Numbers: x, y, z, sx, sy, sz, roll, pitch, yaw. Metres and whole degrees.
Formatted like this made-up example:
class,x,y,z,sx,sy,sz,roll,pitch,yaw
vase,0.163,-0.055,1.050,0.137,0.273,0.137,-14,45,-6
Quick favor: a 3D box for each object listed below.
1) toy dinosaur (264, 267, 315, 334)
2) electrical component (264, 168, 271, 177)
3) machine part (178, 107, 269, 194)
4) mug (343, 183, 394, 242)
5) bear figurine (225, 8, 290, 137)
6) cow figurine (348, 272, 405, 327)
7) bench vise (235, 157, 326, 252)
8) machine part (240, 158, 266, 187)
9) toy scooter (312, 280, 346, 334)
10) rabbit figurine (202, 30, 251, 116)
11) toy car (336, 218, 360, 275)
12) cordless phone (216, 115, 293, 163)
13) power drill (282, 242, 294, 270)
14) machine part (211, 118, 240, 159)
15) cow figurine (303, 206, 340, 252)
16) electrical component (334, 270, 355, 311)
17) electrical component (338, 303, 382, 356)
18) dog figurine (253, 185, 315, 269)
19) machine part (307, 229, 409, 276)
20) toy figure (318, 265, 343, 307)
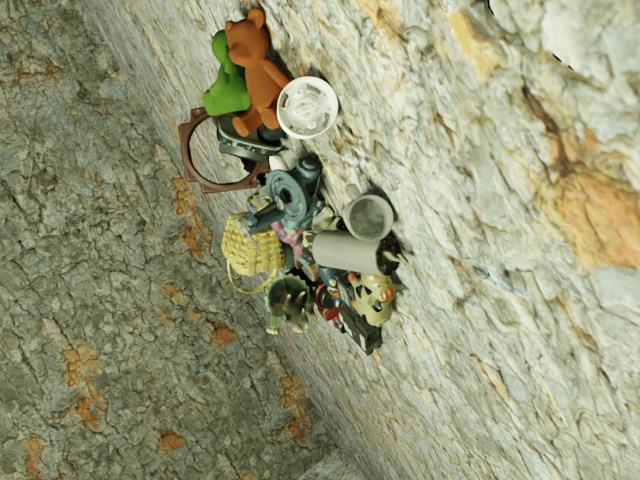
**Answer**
class,x,y,z,sx,sy,sz,roll,pitch,yaw
toy dinosaur,-0.072,0.149,1.577,0.405,0.131,0.192,-72,-10,-68
electrical component,-0.136,-0.204,1.368,0.102,0.045,0.078,58,165,-1
machine part,-0.227,-0.215,1.273,0.087,0.201,0.200,-160,63,-76
mug,0.073,-0.050,0.976,0.109,0.081,0.107,55,174,-6
bear figurine,-0.124,-0.313,1.003,0.120,0.132,0.195,-1,128,38
cow figurine,0.118,0.117,1.140,0.127,0.085,0.194,53,162,36
bench vise,-0.087,-0.069,1.152,0.129,0.240,0.223,50,144,9
machine part,-0.169,-0.196,1.448,0.039,0.084,0.138,12,152,23
toy scooter,0.023,0.181,1.563,0.135,0.075,0.183,43,161,57
rabbit figurine,-0.189,-0.356,1.128,0.159,0.121,0.170,19,123,64
toy car,0.064,0.020,1.183,0.089,0.053,0.202,50,161,16
cordless phone,-0.140,-0.232,1.145,0.184,0.146,0.088,172,109,-69
power drill,-0.103,-0.004,1.581,0.232,0.086,0.207,48,165,37
machine part,-0.234,-0.305,1.454,0.179,0.056,0.179,51,163,21
cow figurine,-0.001,-0.002,1.250,0.068,0.098,0.167,47,161,16
electrical component,0.079,0.131,1.289,0.075,0.048,0.119,46,156,47
electrical component,0.105,0.223,1.424,0.134,0.058,0.114,47,159,34
dog figurine,-0.071,-0.030,1.394,0.192,0.108,0.219,38,158,48
machine part,0.068,0.023,1.041,0.243,0.079,0.079,6,130,44
toy figure,0.039,0.114,1.415,0.058,0.064,0.154,-2,133,28
